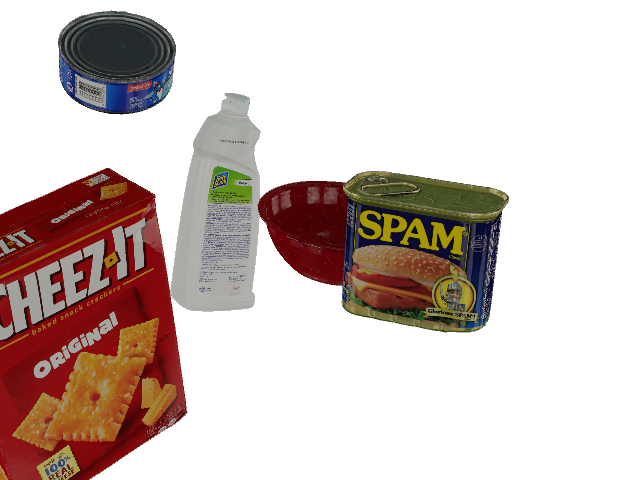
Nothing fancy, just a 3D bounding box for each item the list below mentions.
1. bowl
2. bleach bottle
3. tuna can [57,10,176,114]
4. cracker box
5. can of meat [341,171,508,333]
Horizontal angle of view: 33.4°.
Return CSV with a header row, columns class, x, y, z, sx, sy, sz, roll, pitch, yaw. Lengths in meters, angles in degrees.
class,x,y,z,sx,sy,sz,roll,pitch,yaw
bowl,0.018,-0.001,1.017,0.162,0.055,0.162,6,24,-3
bleach bottle,-0.109,-0.045,1.238,0.102,0.251,0.068,-1,21,-34
tuna can,-0.152,-0.133,0.796,0.086,0.086,0.034,0,-44,-13
cracker box,-0.189,0.077,0.794,0.072,0.214,0.163,26,42,38
can of meat,0.064,0.008,0.687,0.102,0.084,0.057,10,22,18
